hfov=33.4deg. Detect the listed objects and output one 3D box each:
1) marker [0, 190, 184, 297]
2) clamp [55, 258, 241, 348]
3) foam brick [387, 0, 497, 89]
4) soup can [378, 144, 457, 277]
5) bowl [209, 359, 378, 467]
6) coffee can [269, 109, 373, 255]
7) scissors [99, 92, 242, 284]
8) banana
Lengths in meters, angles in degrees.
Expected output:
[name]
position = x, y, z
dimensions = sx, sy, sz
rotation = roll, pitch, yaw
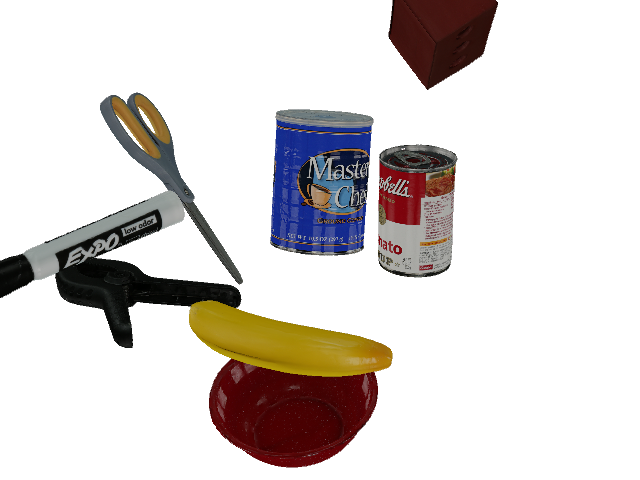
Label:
[marker]
position = -0.128, 0.002, 0.571
dimensions = 0.120, 0.020, 0.020
rotation = -25, 14, -32
[clamp]
position = -0.211, 0.055, 1.106
dimensions = 0.210, 0.036, 0.164
rotation = 15, 20, 28
[foam brick]
position = 0.083, -0.152, 0.741
dimensions = 0.053, 0.051, 0.078
rotation = -32, -14, -7
[soup can]
position = 0.085, -0.027, 0.947
dimensions = 0.068, 0.102, 0.068
rotation = 0, 23, 0
[bowl]
position = -0.023, 0.164, 1.023
dimensions = 0.162, 0.055, 0.162
rotation = -4, 37, 3
[coffee can]
position = 0.000, -0.064, 1.132
dimensions = 0.103, 0.140, 0.103
rotation = 3, 12, -1
[scissors]
position = -0.127, -0.056, 0.970
dimensions = 0.016, 0.201, 0.096
rotation = -30, 25, 19
[banana]
position = -0.040, 0.073, 0.832
dimensions = 0.198, 0.037, 0.069
rotation = 14, 26, 38
